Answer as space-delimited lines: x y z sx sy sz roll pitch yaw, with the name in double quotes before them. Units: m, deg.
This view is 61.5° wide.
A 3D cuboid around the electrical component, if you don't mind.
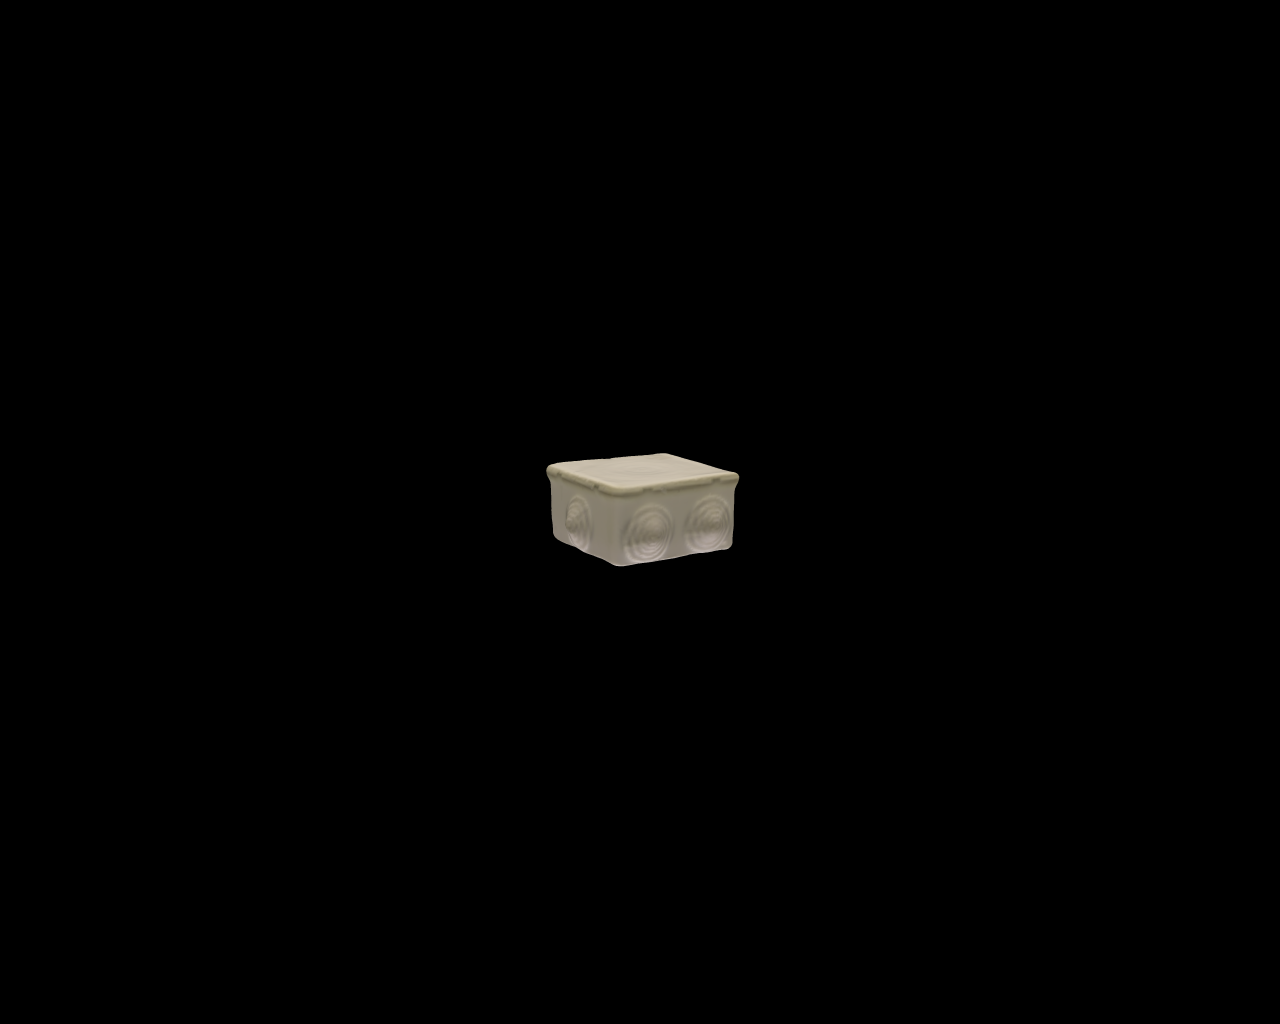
"electrical component" 0.001 -0.003 0.650 0.100 0.048 0.100 -8 15 -30
